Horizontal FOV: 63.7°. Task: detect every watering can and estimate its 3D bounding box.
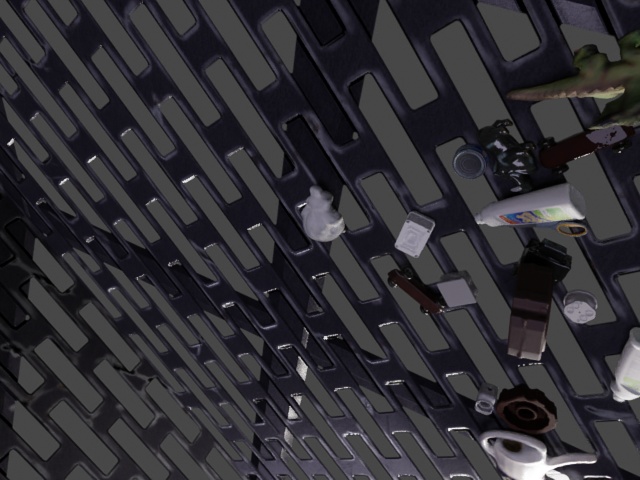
[{"bbox_3d":[0.698,0.713,1.677,0.348,0.106,0.219,6,131,27],"label":"watering can"}]

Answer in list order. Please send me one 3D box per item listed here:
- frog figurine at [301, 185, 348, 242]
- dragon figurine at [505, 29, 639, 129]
[{"bbox_3d":[0.005,-0.077,1.528,0.139,0.124,0.156,26,146,37],"label":"frog figurine"},{"bbox_3d":[0.555,-0.287,0.984,0.407,0.248,0.120,-13,120,33],"label":"dragon figurine"}]
